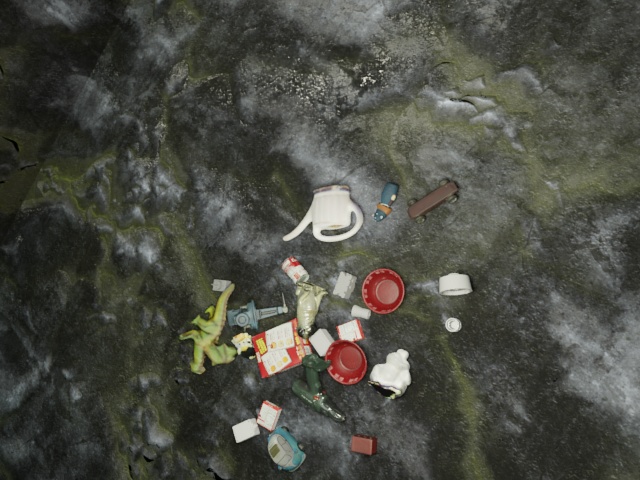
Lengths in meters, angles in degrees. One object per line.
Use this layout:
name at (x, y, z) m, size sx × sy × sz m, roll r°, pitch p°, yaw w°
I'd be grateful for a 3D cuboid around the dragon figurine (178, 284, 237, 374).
dragon figurine at (-0.429, 0.400, 2.147) m, size 0.407 × 0.122 × 0.244 m, roll -45°, pitch 80°, yaw 13°

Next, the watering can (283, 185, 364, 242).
watering can at (0.006, -0.102, 2.018) m, size 0.346 × 0.103 × 0.227 m, roll -5°, pitch 75°, yaw 25°

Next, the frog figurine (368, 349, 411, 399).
frog figurine at (0.250, 0.457, 1.780) m, size 0.137 × 0.120 × 0.163 m, roll -1°, pitch 43°, yaw 35°
